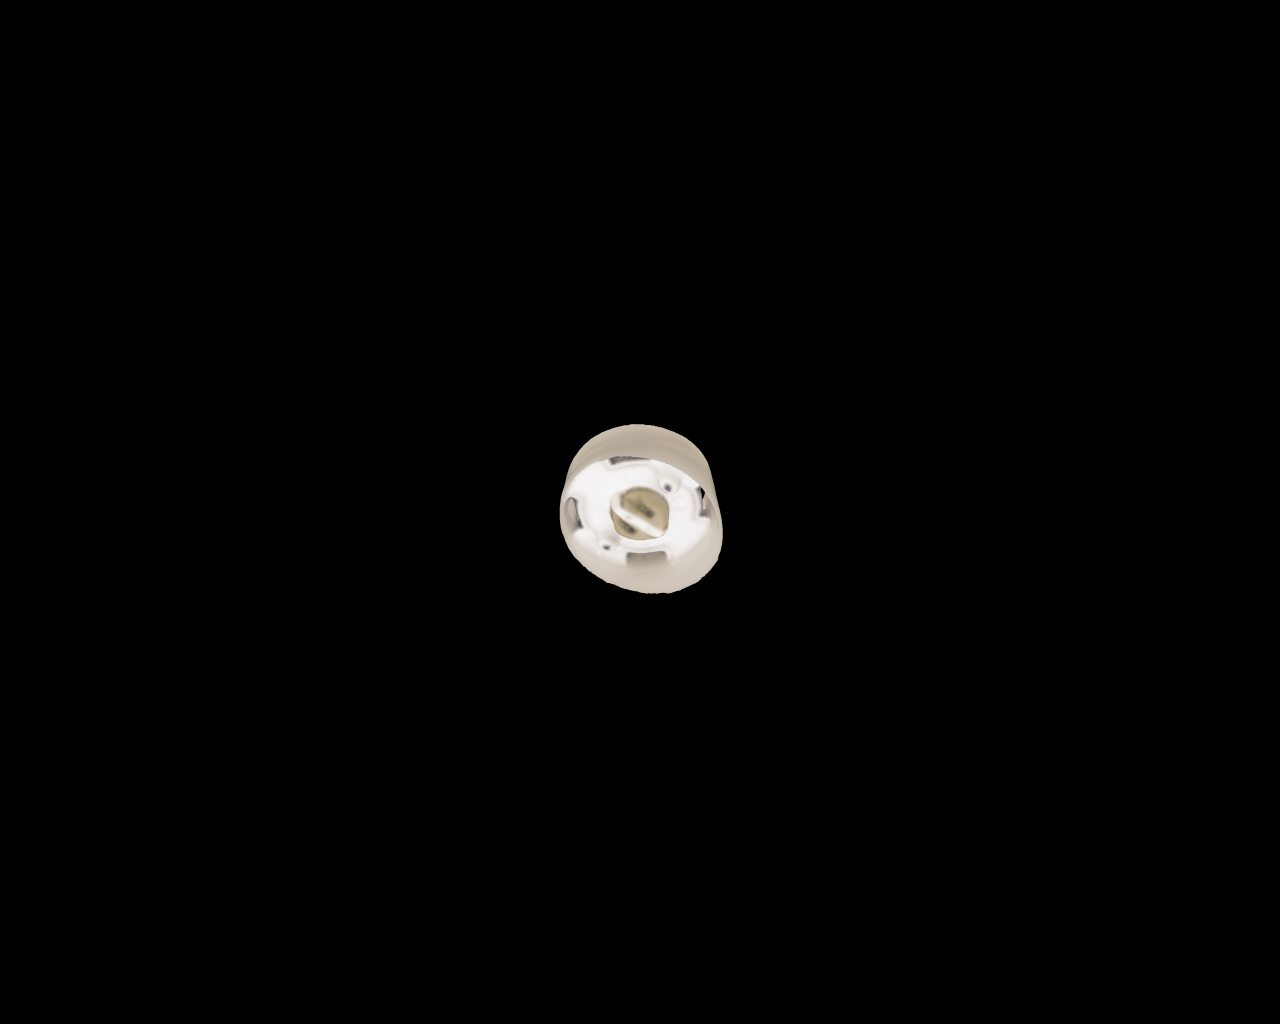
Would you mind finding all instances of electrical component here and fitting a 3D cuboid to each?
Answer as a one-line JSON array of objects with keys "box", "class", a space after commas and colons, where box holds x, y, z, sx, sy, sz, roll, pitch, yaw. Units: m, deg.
[{"box": [0.001, -0.003, 0.650, 0.099, 0.099, 0.064, 0, 41, 0], "class": "electrical component"}]
